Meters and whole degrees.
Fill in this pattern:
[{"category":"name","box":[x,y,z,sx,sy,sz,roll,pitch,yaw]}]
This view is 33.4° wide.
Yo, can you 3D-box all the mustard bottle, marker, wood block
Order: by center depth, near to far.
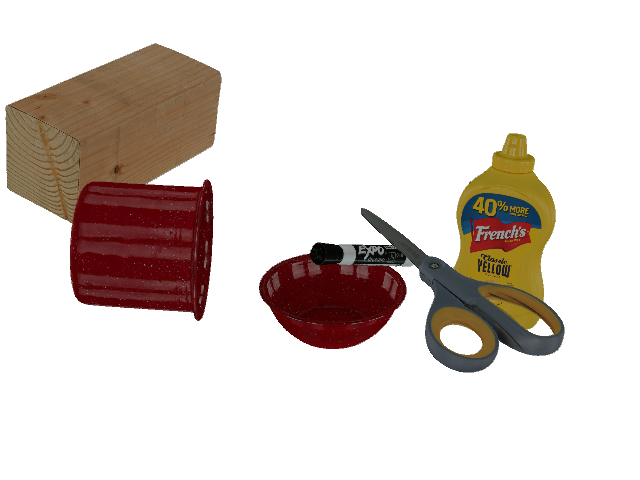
[{"category":"marker","box":[0.037,0.012,0.911,0.120,0.020,0.020,2,-1,-44]},{"category":"wood block","box":[-0.195,-0.109,1.030,0.090,0.091,0.205,26,37,21]},{"category":"mustard bottle","box":[0.183,-0.012,1.061,0.096,0.192,0.058,12,20,21]}]

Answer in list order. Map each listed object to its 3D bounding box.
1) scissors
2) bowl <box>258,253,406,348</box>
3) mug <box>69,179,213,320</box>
[{"category":"scissors","box":[0.070,0.032,0.726,0.096,0.016,0.202,-29,42,-35]},{"category":"bowl","box":[0.013,0.073,1.178,0.162,0.055,0.162,0,27,0]},{"category":"mug","box":[-0.115,0.000,0.711,0.081,0.093,0.117,4,18,0]}]
